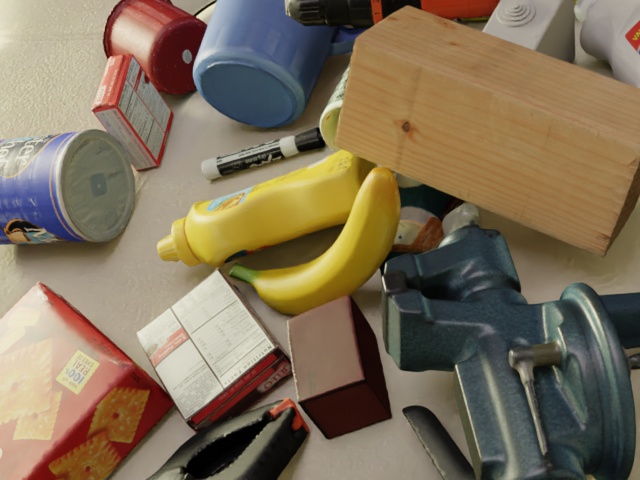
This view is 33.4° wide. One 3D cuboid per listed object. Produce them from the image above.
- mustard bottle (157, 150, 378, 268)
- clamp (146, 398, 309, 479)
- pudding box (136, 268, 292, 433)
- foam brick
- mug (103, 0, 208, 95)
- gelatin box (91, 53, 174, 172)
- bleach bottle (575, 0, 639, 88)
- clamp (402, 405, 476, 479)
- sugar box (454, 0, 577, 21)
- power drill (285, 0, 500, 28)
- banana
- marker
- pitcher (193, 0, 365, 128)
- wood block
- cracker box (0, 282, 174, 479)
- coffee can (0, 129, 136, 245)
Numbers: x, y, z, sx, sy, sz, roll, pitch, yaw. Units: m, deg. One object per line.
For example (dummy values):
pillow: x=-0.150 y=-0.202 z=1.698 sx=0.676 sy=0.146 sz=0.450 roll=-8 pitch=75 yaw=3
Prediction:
mustard bottle: x=-0.046 y=-0.020 z=0.866 sx=0.192 sy=0.058 sz=0.096 roll=-18 pitch=9 yaw=16
clamp: x=-0.095 y=0.183 z=0.723 sx=0.210 sy=0.036 sz=0.165 roll=-31 pitch=24 yaw=-10
pudding box: x=-0.082 y=0.086 z=0.824 sx=0.090 sy=0.039 sz=0.114 roll=-38 pitch=46 yaw=-4
foam brick: x=0.013 y=0.090 z=0.757 sx=0.053 sy=0.051 sz=0.078 roll=-22 pitch=45 yaw=13
mug: x=-0.166 y=-0.187 z=1.080 sx=0.082 sy=0.093 sz=0.117 roll=33 pitch=90 yaw=39
gelatin box: x=-0.179 y=-0.123 z=1.025 sx=0.030 sy=0.089 sz=0.073 roll=-10 pitch=48 yaw=21
bleach bottle: x=0.266 y=-0.124 z=0.792 sx=0.102 sy=0.068 sz=0.251 roll=-34 pitch=42 yaw=-2
clamp: x=0.084 y=0.181 z=0.647 sx=0.172 sy=0.039 sz=0.120 roll=24 pitch=77 yaw=44
sugar box: x=0.175 y=-0.243 z=0.959 sx=0.177 sy=0.048 sz=0.093 roll=3 pitch=54 yaw=37
power drill: x=0.068 y=-0.247 z=0.921 sx=0.184 sy=0.057 sz=0.187 roll=-1 pitch=46 yaw=9
banana: x=0.007 y=0.013 z=0.789 sx=0.198 sy=0.069 sz=0.037 roll=-34 pitch=27 yaw=45
marker: x=-0.049 y=-0.078 z=0.962 sx=0.121 sy=0.020 sz=0.020 roll=-15 pitch=47 yaw=19
pitcher: x=-0.022 y=-0.227 z=1.010 sx=0.149 sy=0.144 sz=0.242 roll=-10 pitch=51 yaw=41
wood block: x=0.126 y=-0.080 z=0.746 sx=0.206 sy=0.091 sz=0.090 roll=25 pitch=35 yaw=19
cracker box: x=-0.243 y=0.153 z=0.835 sx=0.213 sy=0.072 sz=0.164 roll=-46 pitch=45 yaw=-12
coffee can: x=-0.259 y=-0.047 z=0.995 sx=0.140 sy=0.102 sz=0.102 roll=-2 pitch=52 yaw=29
